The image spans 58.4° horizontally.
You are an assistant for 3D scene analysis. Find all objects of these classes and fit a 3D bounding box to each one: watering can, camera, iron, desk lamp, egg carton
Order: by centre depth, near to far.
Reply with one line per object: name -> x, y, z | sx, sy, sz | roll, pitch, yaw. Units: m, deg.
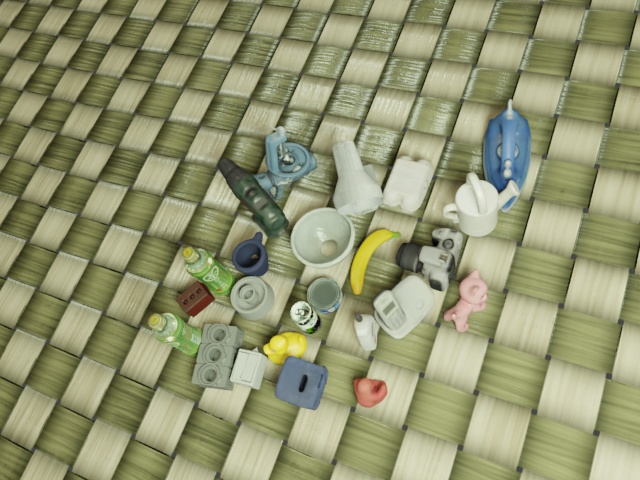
watering can -> 0.376, -0.095, 1.350 | 0.173, 0.194, 0.100 | -35, 63, -2
camera -> 0.260, 0.033, 1.376 | 0.136, 0.101, 0.143 | 16, 72, 21
iron -> 0.462, -0.211, 1.408 | 0.118, 0.142, 0.258 | 2, 67, 16
desk lamp -> 0.088, -0.140, 1.435 | 0.118, 0.214, 0.203 | -17, 63, 7
egg carton -> 0.228, -0.145, 1.482 | 0.107, 0.069, 0.150 | 15, 71, 20

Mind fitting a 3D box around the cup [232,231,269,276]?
cup -> -0.166, 0.044, 1.487 | 0.091, 0.095, 0.118 | 13, 71, 20

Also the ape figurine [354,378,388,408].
ape figurine -> 0.107, 0.335, 1.287 | 0.077, 0.092, 0.076 | 31, 77, 25

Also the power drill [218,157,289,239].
power drill -> -0.162, -0.095, 1.484 | 0.075, 0.209, 0.229 | -42, 63, -6

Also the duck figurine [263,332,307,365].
duck figurine -> -0.087, 0.254, 1.378 | 0.104, 0.086, 0.077 | -22, 63, 5

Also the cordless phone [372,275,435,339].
cordless phone -> 0.184, 0.137, 1.302 | 0.094, 0.185, 0.148 | 39, 81, 26

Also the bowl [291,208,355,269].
bowl -> 0.013, 0.005, 1.468 | 0.167, 0.075, 0.167 | -6, 65, 12

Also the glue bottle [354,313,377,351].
glue bottle -> 0.100, 0.197, 1.305 | 0.037, 0.173, 0.078 | -7, 65, 12

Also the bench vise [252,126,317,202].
bench vise -> -0.112, -0.193, 1.508 | 0.121, 0.220, 0.207 | 34, 79, 25

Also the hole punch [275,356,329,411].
hole punch -> -0.041, 0.331, 1.328 | 0.101, 0.091, 0.109 | 11, 70, 19

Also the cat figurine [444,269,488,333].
cat figurine -> 0.335, 0.135, 1.301 | 0.067, 0.118, 0.128 | 36, 79, 26
